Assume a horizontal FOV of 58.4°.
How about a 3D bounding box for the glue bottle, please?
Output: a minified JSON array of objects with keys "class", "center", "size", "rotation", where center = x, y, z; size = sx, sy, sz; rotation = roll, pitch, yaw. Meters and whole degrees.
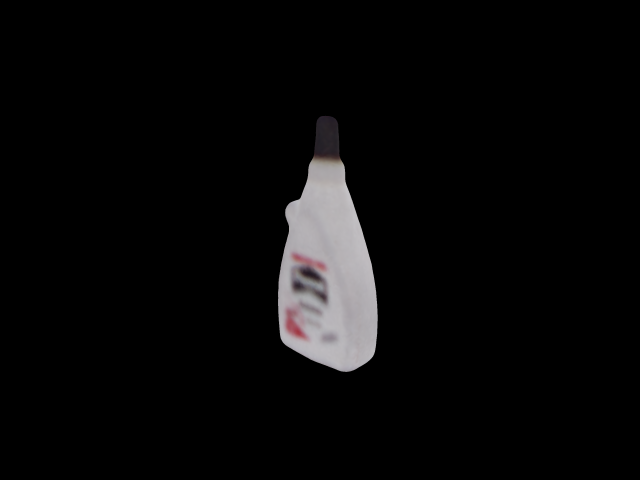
[{"class":"glue bottle","center":[0.004,0.001,0.400],"size":[0.077,0.173,0.037],"rotation":[14,22,38]}]
